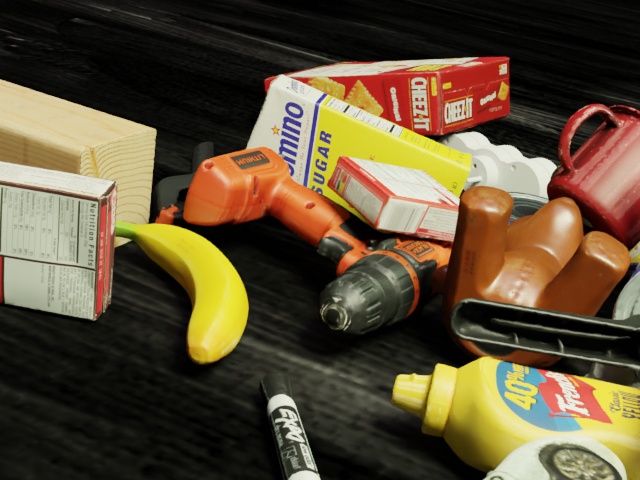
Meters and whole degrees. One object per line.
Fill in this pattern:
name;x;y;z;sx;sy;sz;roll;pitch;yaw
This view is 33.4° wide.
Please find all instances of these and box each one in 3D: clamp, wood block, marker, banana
clamp;-0.095;-0.040;0.902;0.120;0.039;0.171;24;24;26
clamp;0.189;0.063;0.617;0.209;0.036;0.165;1;15;-45
wood block;-0.241;-0.064;0.839;0.206;0.091;0.090;19;25;24
marker;-0.017;0.109;0.590;0.020;0.020;0.121;4;22;-13
banana;-0.087;0.033;0.733;0.069;0.037;0.198;-11;27;-23

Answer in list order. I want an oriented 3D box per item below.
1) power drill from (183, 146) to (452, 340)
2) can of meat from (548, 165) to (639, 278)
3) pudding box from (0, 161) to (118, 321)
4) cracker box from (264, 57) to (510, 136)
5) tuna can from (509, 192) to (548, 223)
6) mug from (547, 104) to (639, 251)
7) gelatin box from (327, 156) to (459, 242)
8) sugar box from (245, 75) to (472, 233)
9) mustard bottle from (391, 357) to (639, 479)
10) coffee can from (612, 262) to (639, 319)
power drill;-0.005;0.001;0.780;0.188;0.057;0.184;31;22;19
can of meat;0.243;-0.016;0.897;0.083;0.102;0.057;0;-10;-15
pudding box;-0.192;-0.002;0.702;0.113;0.090;0.039;10;22;3
cracker box;0.074;-0.153;1.145;0.214;0.072;0.163;5;16;35
tuna can;0.186;-0.013;0.955;0.086;0.034;0.086;8;22;-3
mug;0.223;-0.051;0.817;0.117;0.081;0.093;48;-8;-28
gelatin box;0.061;-0.030;0.799;0.089;0.030;0.073;8;23;-36
sugar box;0.027;-0.059;0.881;0.176;0.093;0.048;22;22;1
mustard bottle;0.135;0.107;0.602;0.192;0.058;0.096;12;20;9
coffee can;0.272;0.041;0.758;0.103;0.103;0.140;17;23;20
